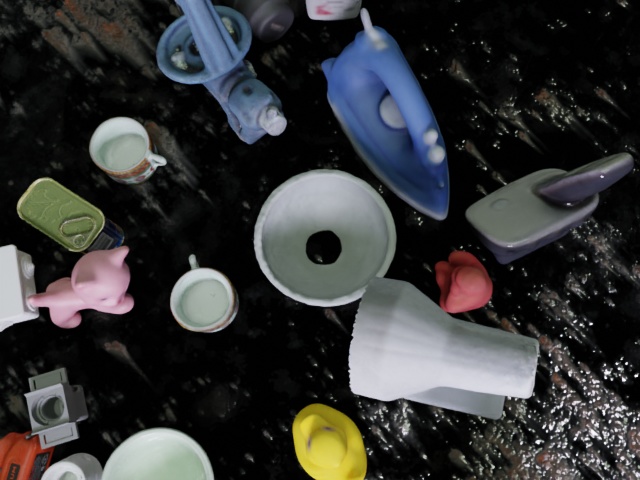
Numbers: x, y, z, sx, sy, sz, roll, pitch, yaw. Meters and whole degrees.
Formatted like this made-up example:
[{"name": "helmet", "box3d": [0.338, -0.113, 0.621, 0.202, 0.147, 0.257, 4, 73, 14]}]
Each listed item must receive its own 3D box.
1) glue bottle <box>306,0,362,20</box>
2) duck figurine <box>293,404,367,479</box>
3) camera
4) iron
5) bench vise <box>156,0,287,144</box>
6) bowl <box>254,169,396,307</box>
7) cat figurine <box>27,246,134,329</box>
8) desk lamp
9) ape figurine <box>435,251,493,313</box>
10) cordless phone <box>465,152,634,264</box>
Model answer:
[{"name": "glue bottle", "box3d": [0.019, -0.347, 0.733, 0.078, 0.173, 0.037, -5, 77, -2]}, {"name": "duck figurine", "box3d": [0.011, 0.235, 0.643, 0.077, 0.086, 0.104, -36, 80, -8]}, {"name": "camera", "box3d": [-0.110, -0.330, 0.764, 0.143, 0.101, 0.136, -35, 80, -8]}, {"name": "iron", "box3d": [0.102, -0.153, 0.705, 0.119, 0.141, 0.258, -28, 79, -7]}, {"name": "bench vise", "box3d": [-0.110, -0.225, 0.679, 0.207, 0.220, 0.121, 30, 78, 6]}, {"name": "bowl", "box3d": [0.006, 0.003, 0.702, 0.167, 0.075, 0.167, 0, 77, -1]}, {"name": "cat figurine", "box3d": [-0.271, 0.053, 0.665, 0.128, 0.118, 0.067, -18, 78, -5]}, {"name": "desk lamp", "box3d": [0.128, 0.121, 0.605, 0.203, 0.213, 0.118, 12, 77, 2]}, {"name": "ape figurine", "box3d": [0.174, 0.051, 0.684, 0.076, 0.092, 0.078, 31, 79, 7]}, {"name": "cordless phone", "box3d": [0.260, -0.047, 0.660, 0.147, 0.185, 0.094, -29, 79, -7]}]
